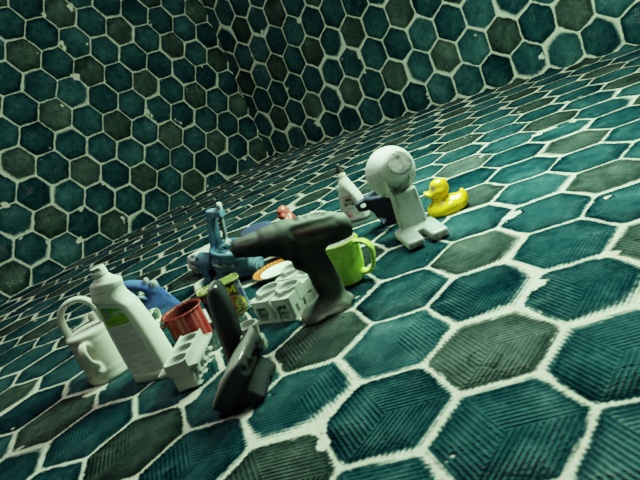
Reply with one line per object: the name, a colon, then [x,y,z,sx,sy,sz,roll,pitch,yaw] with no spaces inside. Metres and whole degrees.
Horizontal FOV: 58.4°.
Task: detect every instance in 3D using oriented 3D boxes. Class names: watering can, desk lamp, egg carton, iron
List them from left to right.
watering can: [-0.505,0.211,1.263,0.101,0.194,0.172,-30,17,-24]
iron: [-0.469,0.160,1.484,0.257,0.141,0.119,-17,17,22]
egg carton: [-0.342,0.059,1.774,0.149,0.069,0.107,-6,23,47]
desk lamp: [0.191,-0.111,1.304,0.118,0.214,0.203,-24,16,-2]

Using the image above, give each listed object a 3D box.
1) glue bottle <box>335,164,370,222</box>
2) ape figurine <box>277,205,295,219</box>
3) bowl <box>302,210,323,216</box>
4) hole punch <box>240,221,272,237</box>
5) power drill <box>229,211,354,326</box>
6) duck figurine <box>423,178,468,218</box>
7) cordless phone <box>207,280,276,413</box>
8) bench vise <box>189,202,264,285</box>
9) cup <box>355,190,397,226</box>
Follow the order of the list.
glue bottle: [0.079,-0.137,1.630,0.078,0.173,0.037,-13,19,32]
ape figurine: [-0.109,-0.067,1.817,0.076,0.092,0.077,-28,16,-17]
bowl: [-0.043,-0.014,1.581,0.167,0.075,0.167,-21,16,7]
hole punch: [-0.175,0.002,1.685,0.108,0.091,0.101,-23,15,0]
power drill: [-0.030,0.050,1.092,0.230,0.209,0.075,-26,16,-10]
duck figurine: [0.301,-0.110,1.386,0.104,0.086,0.077,-19,16,13]
cordless phone: [-0.152,0.167,0.922,0.094,0.185,0.147,-21,16,8]
bench vise: [-0.278,0.017,1.539,0.207,0.220,0.121,-21,16,9]
cup: [0.157,-0.079,1.471,0.117,0.095,0.091,-22,16,4]
